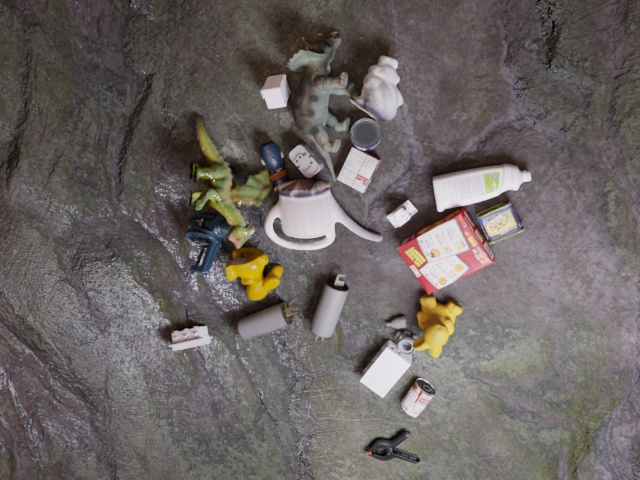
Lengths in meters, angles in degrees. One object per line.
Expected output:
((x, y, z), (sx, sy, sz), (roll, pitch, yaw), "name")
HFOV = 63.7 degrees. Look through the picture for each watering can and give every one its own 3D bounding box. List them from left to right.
((0.005, -0.076, 1.503), (0.347, 0.106, 0.220), (-3, 115, 5), "watering can")

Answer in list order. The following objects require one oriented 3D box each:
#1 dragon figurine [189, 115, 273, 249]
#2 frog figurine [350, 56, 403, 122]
((-0.262, -0.179, 1.533), (0.243, 0.120, 0.416), (4, 74, -17), "dragon figurine")
((0.172, -0.402, 1.374), (0.136, 0.125, 0.158), (29, 104, -30), "frog figurine")
